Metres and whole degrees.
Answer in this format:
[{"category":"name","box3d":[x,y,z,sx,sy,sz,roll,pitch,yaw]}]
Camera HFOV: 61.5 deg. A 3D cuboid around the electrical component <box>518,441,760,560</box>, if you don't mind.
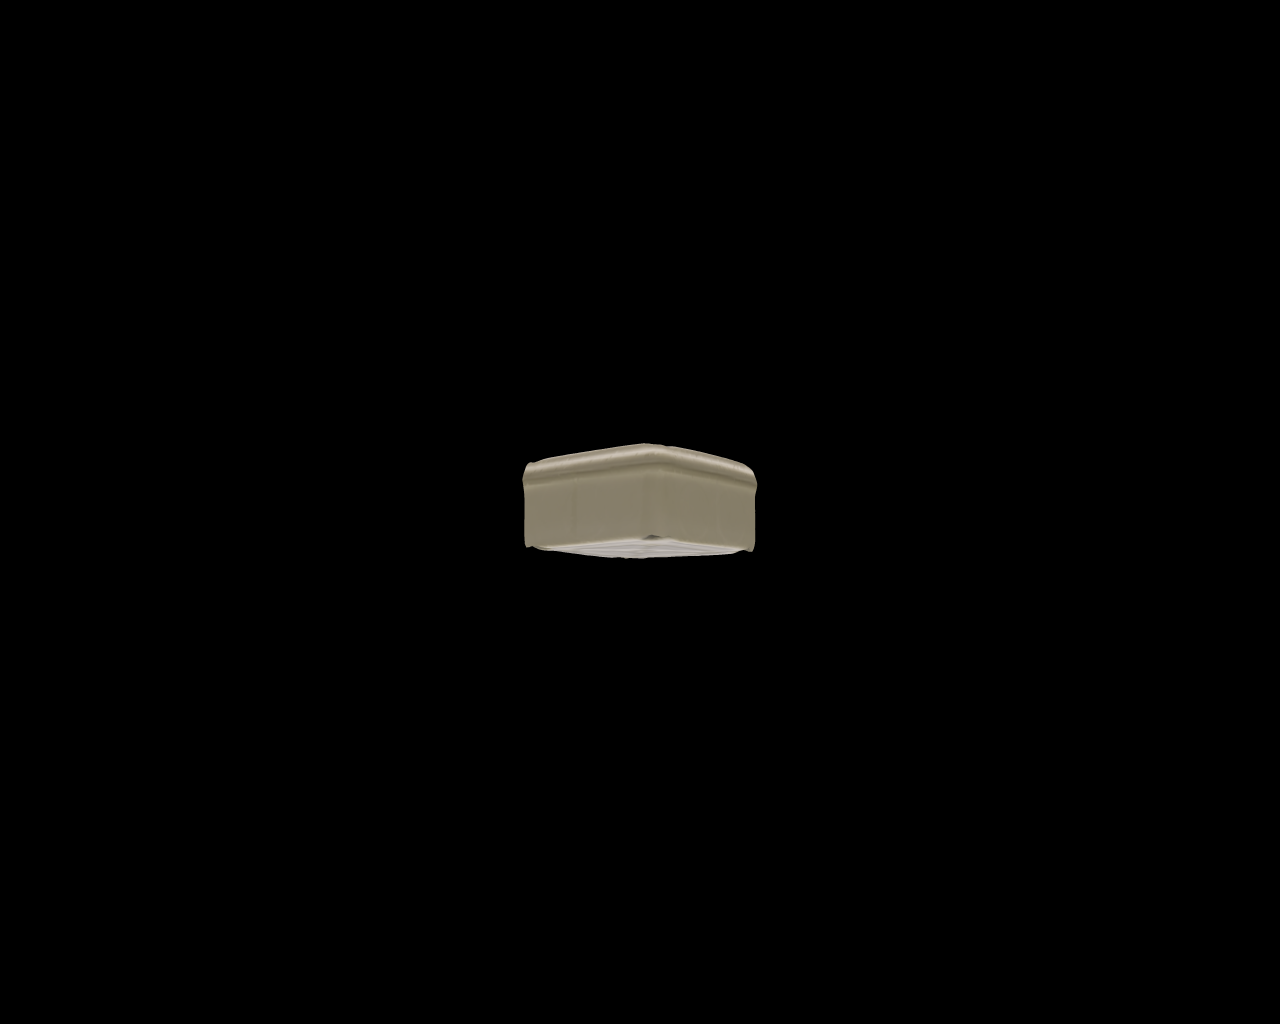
[{"category":"electrical component","box3d":[0.001,-0.003,0.650,0.108,0.056,0.109,-5,-9,36]}]
